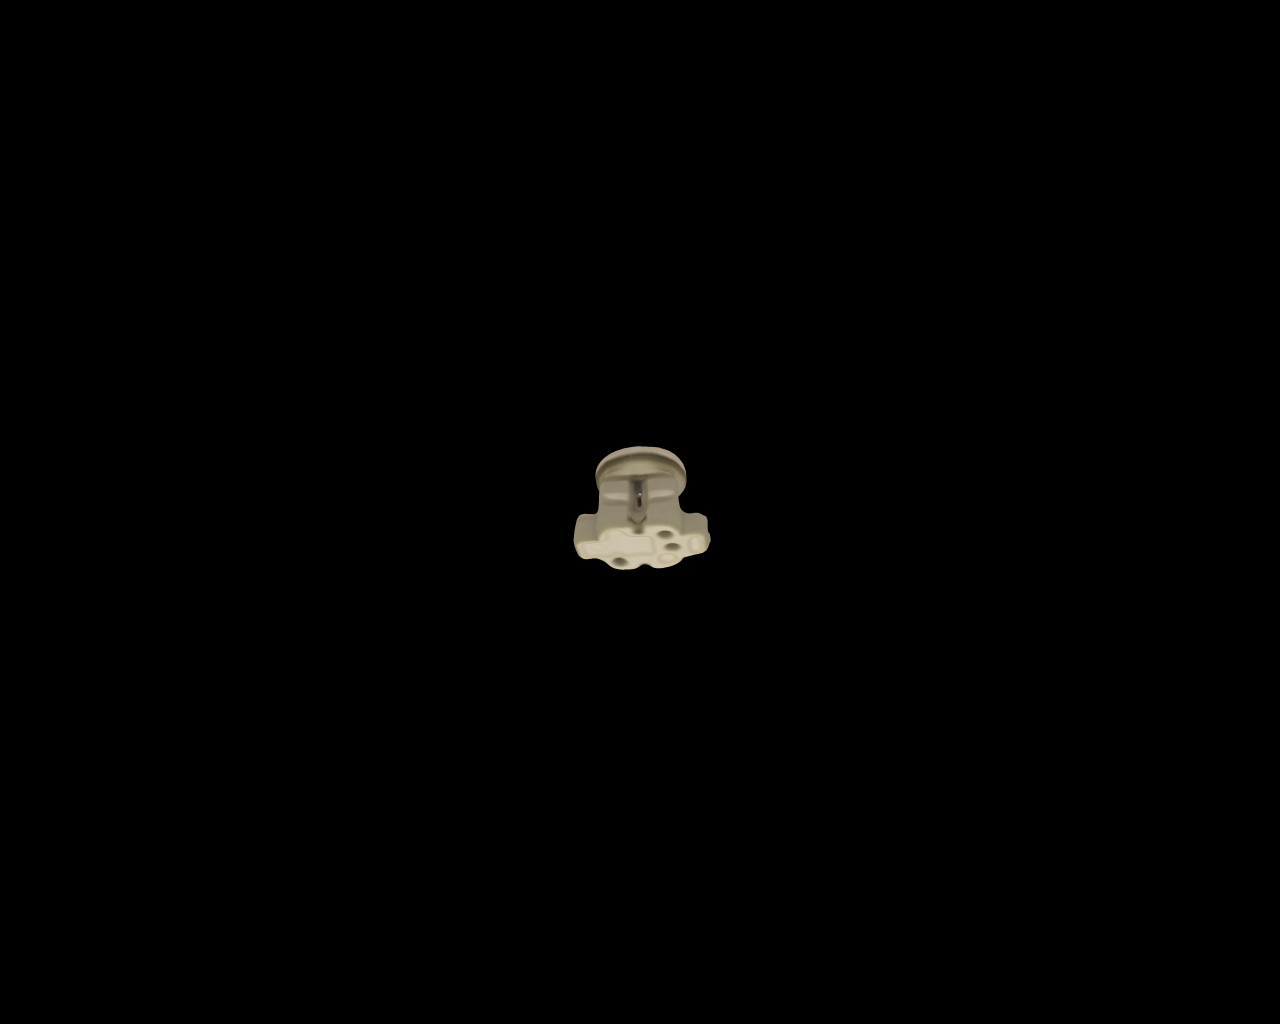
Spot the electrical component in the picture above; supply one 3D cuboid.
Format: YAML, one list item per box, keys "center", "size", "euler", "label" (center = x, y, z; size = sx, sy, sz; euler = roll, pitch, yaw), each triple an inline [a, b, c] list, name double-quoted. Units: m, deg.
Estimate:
- center: [0.001, -0.003, 0.650]
  size: [0.078, 0.057, 0.058]
  euler: [-3, -32, 5]
  label: "electrical component"
